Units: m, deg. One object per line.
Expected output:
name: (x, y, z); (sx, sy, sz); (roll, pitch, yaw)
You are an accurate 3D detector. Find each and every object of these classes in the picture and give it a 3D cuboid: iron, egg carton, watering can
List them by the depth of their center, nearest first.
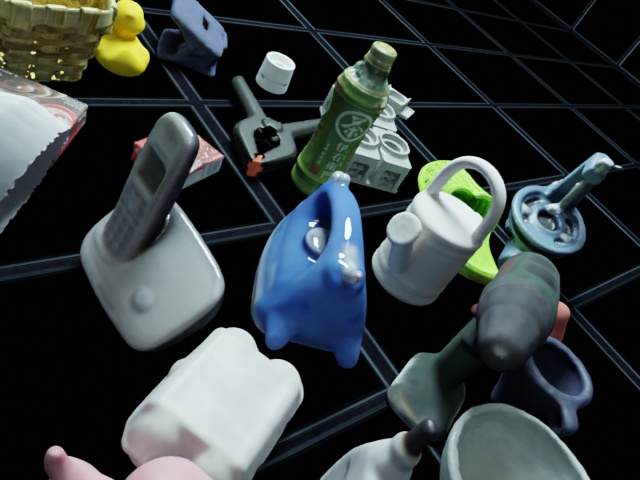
egg carton: (-0.083, 0.142, 0.473); (0.107, 0.069, 0.150); (35, 38, 4)
iron: (0.006, 0.002, 0.625); (0.119, 0.141, 0.258); (18, 40, -17)
watering can: (0.147, -0.012, 0.693); (0.101, 0.194, 0.173); (38, 39, 9)

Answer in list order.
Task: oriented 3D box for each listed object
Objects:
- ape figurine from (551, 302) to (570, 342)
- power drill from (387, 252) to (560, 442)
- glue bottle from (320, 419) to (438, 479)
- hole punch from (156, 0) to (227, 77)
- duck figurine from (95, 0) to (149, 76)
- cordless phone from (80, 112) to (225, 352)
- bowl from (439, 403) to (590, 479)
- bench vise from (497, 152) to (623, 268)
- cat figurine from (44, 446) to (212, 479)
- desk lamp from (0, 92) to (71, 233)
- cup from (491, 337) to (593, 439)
ape figurine: (0.283, 0.112, 0.733); (0.078, 0.092, 0.076); (12, 42, -23)
power drill: (0.155, 0.105, 0.560); (0.075, 0.208, 0.230); (40, 39, 11)
glue bottle: (0.039, 0.181, 0.428); (0.037, 0.173, 0.078); (30, 38, -1)
hole punch: (-0.191, -0.323, 0.887); (0.101, 0.091, 0.108); (15, 41, -20)
duck figurine: (-0.272, -0.288, 0.799); (0.078, 0.086, 0.104); (4, 46, -30)
cordless phone: (-0.135, -0.005, 0.503); (0.094, 0.185, 0.147); (-18, 59, -44)
bowl: (0.173, 0.243, 0.530); (0.168, 0.074, 0.167); (19, 40, -16)
bench vise: (0.352, -0.064, 0.866); (0.121, 0.219, 0.207); (26, 38, -7)
cat figurine: (-0.124, 0.171, 0.374); (0.128, 0.117, 0.067); (28, 38, -5)
desk lamp: (-0.300, -0.041, 0.408); (0.203, 0.213, 0.118); (24, 39, -10)
cup: (0.237, 0.176, 0.630); (0.092, 0.095, 0.117); (20, 40, -15)
